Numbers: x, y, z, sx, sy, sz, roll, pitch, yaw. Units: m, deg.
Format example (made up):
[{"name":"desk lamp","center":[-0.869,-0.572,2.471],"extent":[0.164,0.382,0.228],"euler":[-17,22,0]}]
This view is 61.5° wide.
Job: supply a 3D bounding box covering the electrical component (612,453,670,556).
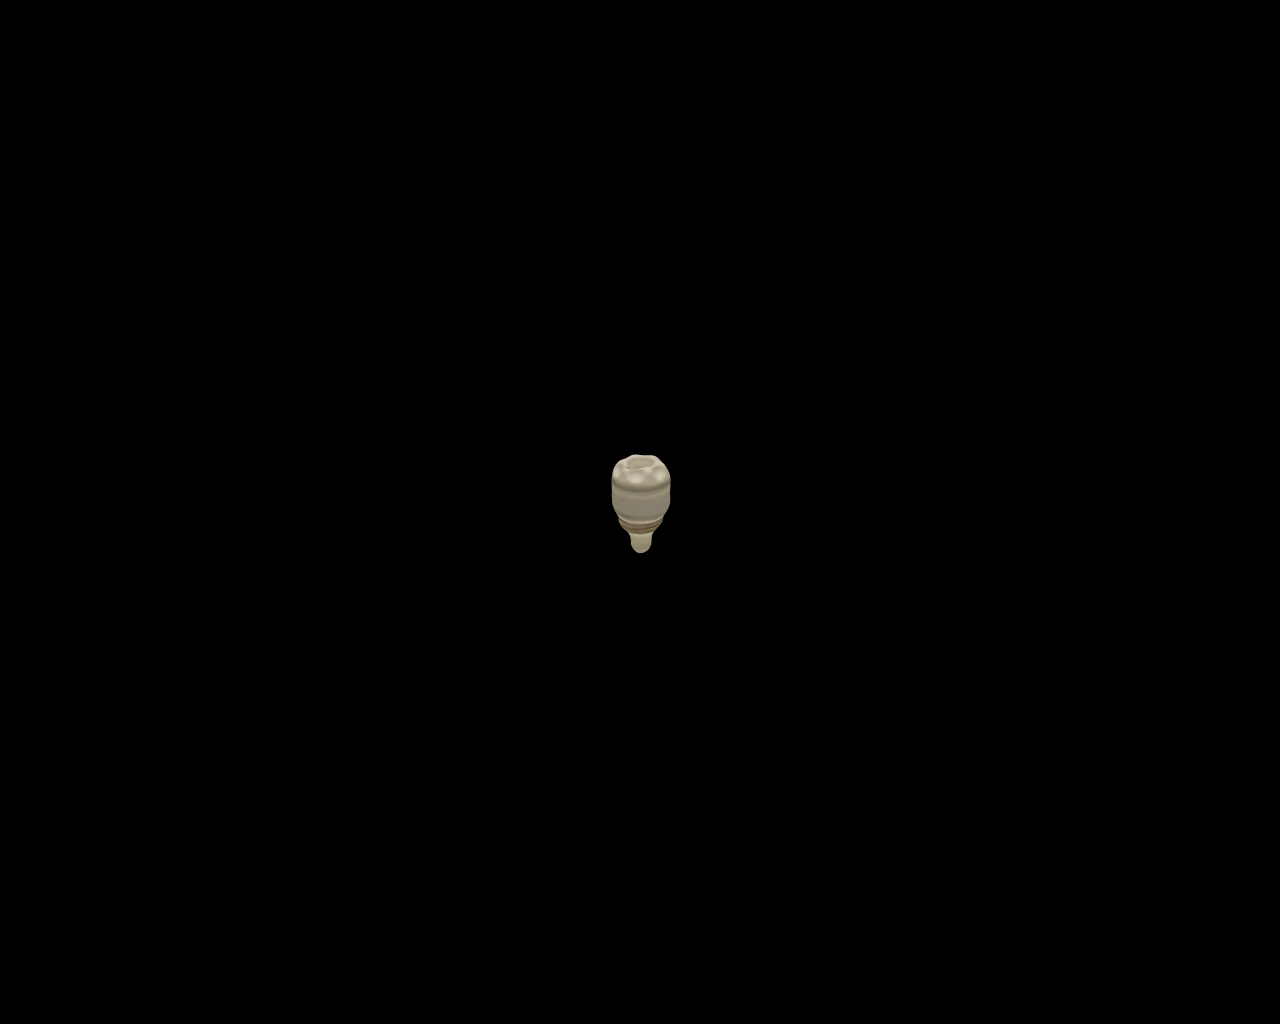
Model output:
[{"name":"electrical component","center":[0.001,-0.003,0.650],"extent":[0.035,0.061,0.035],"euler":[0,25,0]}]
